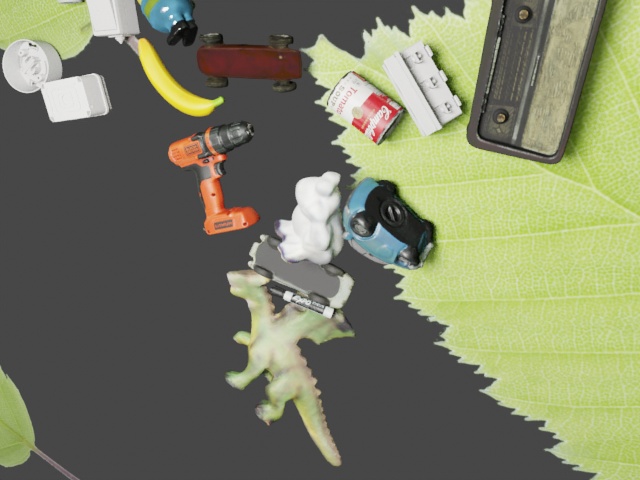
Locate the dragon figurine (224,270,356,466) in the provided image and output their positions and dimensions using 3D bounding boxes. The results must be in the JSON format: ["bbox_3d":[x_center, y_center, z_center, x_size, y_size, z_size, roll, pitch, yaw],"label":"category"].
[{"bbox_3d":[-0.037,0.218,0.973,0.239,0.411,0.124,-47,-2,22],"label":"dragon figurine"}]

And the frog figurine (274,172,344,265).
[{"bbox_3d":[0.003,-0.042,0.834,0.122,0.157,0.140,32,28,-9],"label":"frog figurine"}]
